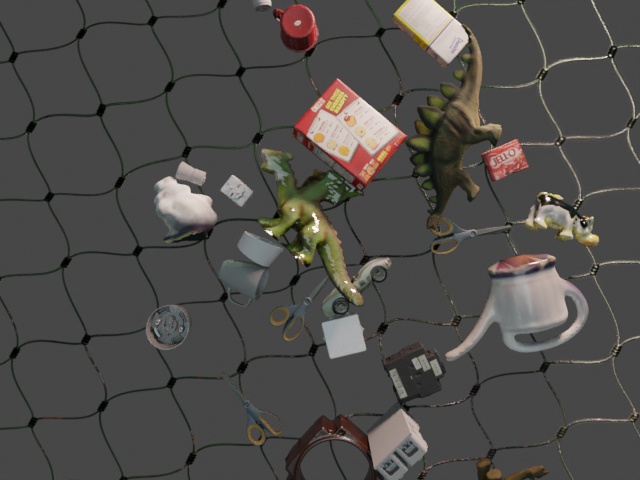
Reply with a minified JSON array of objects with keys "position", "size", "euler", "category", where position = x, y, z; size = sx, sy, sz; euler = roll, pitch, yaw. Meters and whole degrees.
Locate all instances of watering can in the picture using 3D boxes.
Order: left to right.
[{"position":[0.442,0.156,1.192],"size":[0.348,0.104,0.225],"euler":[-12,89,0],"category":"watering can"}]

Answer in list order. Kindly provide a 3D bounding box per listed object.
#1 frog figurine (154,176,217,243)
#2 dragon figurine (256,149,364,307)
[{"position":[-0.316,-0.081,1.201],"size":[0.138,0.121,0.160],"euler":[-11,80,-32],"category":"frog figurine"},{"position":[0.004,-0.060,1.197],"size":[0.411,0.121,0.244],"euler":[39,81,6],"category":"dragon figurine"}]
